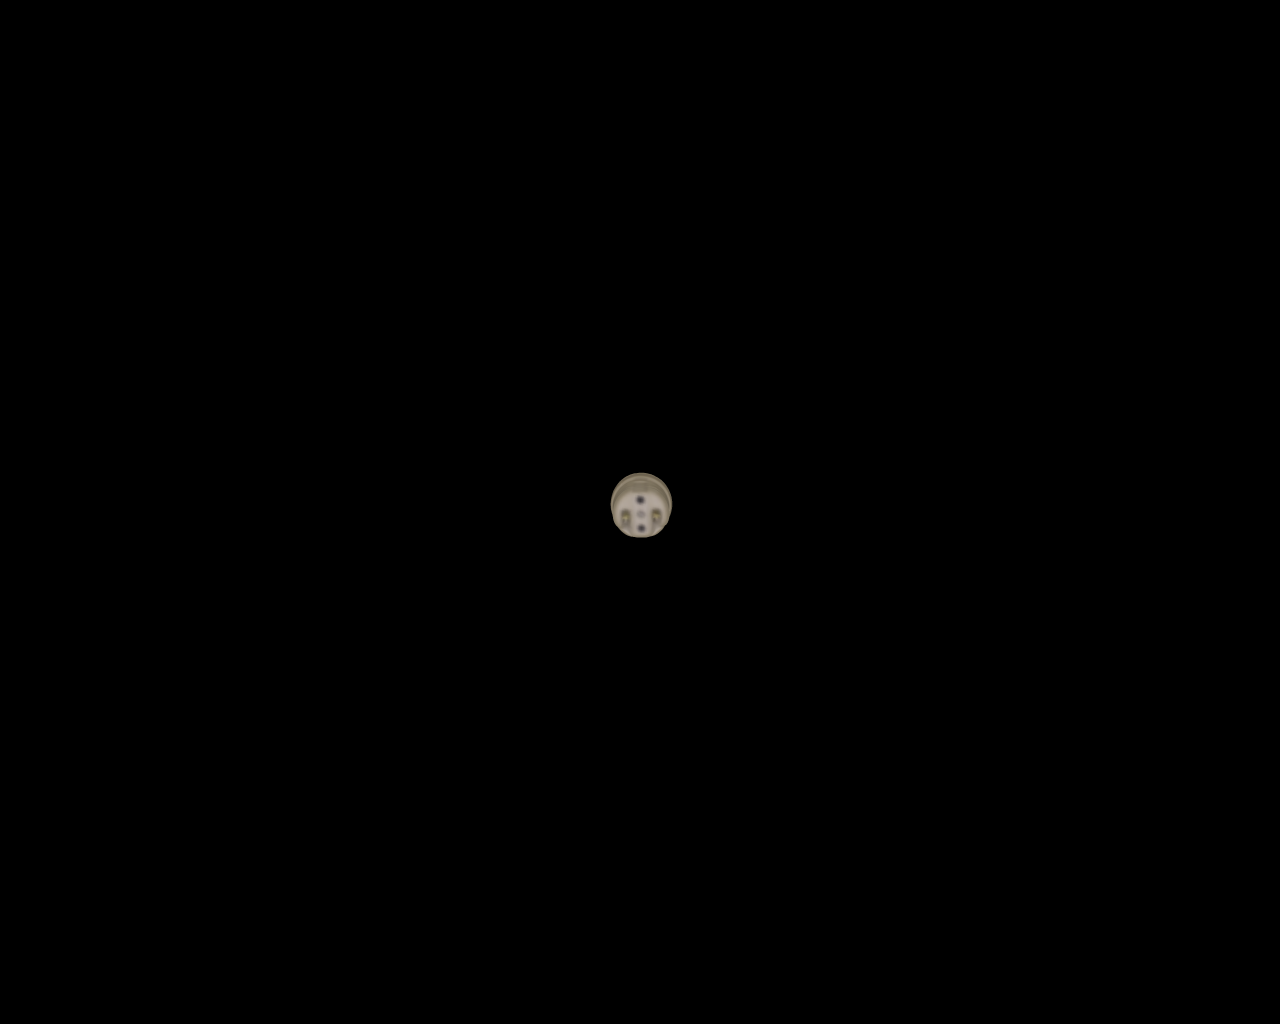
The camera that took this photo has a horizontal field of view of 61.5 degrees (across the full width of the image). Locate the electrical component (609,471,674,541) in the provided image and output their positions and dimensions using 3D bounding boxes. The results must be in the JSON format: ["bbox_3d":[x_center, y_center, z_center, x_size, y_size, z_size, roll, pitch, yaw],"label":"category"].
[{"bbox_3d":[0.001,-0.003,0.650,0.040,0.040,0.046,0,9,0],"label":"electrical component"}]
